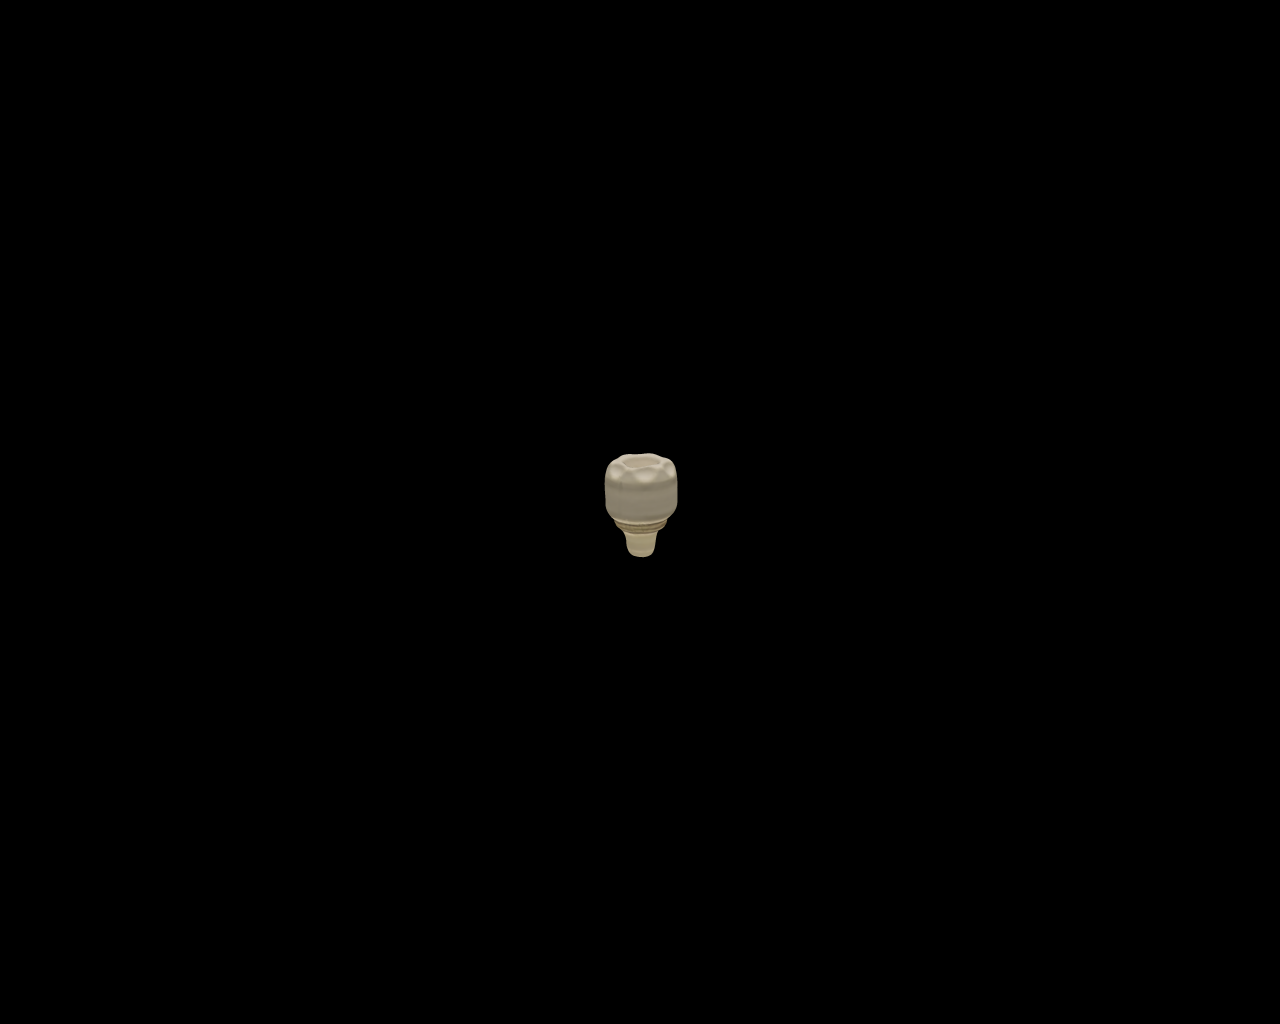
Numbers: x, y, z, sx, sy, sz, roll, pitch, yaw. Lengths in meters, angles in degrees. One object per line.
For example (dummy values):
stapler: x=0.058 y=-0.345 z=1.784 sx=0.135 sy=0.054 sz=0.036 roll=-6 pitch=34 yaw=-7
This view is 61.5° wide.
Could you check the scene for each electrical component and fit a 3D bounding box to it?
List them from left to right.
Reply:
electrical component: x=0.001 y=-0.003 z=0.650 sx=0.043 sy=0.062 sz=0.043 roll=0 pitch=18 yaw=0
